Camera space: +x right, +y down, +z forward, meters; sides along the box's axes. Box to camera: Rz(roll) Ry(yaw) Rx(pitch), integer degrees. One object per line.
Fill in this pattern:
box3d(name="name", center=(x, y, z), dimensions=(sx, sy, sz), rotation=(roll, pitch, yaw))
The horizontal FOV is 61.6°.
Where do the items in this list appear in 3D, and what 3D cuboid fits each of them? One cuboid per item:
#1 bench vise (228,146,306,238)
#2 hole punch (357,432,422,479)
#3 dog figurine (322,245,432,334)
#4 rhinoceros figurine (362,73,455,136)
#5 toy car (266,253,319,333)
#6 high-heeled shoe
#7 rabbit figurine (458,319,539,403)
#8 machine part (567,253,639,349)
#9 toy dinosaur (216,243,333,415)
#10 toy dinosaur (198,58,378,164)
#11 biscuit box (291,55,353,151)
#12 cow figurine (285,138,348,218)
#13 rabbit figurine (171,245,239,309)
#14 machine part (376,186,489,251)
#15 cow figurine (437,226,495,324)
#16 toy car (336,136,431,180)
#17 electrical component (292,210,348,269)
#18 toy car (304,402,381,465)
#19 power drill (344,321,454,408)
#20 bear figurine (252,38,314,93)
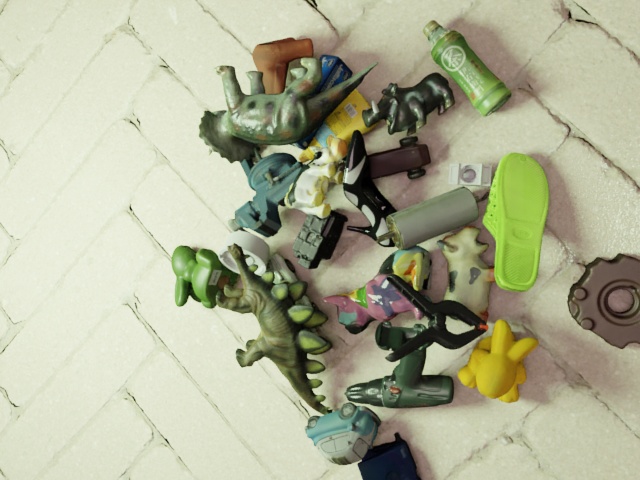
box3d(name="bench vise", center=(-0.133, -0.130, 1.199), dimensions=(0.223, 0.128, 0.241), rotation=(-43, 58, 24))
box3d(name="hole punch", center=(0.145, 0.494, 1.132), dimensions=(0.116, 0.092, 0.142), rotation=(-22, 81, 14))
box3d(name="dog figurine", center=(0.118, 0.102, 1.124), dimensions=(0.219, 0.108, 0.191), rotation=(-1, 91, 21))
box3d(name="rhinoceros figurine", center=(0.178, -0.272, 1.082), dimensions=(0.190, 0.073, 0.112), rotation=(-27, 94, -4))
box3d(name="toy car", center=(-0.069, 0.125, 1.209), dimensions=(0.073, 0.056, 0.202), rotation=(-34, 80, 16))
box3d(name="high-heeled shoe", center=(0.124, -0.098, 1.094), dimensions=(0.145, 0.086, 0.248), rotation=(5, 119, 11))
box3d(name="rabbit figurine", center=(0.344, 0.241, 1.016), dimensions=(0.122, 0.173, 0.162), rotation=(33, 105, 19))
box3d(name="machine part", center=(0.563, 0.114, 1.002), dimensions=(0.180, 0.056, 0.179), rotation=(0, 91, 17))
box3d(name="toy dinosaur", center=(-0.080, 0.208, 1.142), dimensions=(0.199, 0.105, 0.470), rotation=(-16, 110, 14))
box3d(name="toy dinosaur", center=(-0.086, -0.249, 1.063), dimensions=(0.405, 0.131, 0.192), rotation=(3, 100, 25))
box3d(name="biscuit box", center=(-0.013, -0.295, 1.146), dimensions=(0.059, 0.062, 0.202), rotation=(29, 87, 43))
box3d(name="cow figurine", center=(-0.005, -0.133, 1.092), dimensions=(0.098, 0.068, 0.167), rotation=(11, 70, 33))
box3d(name="rabbit figurine", center=(-0.284, 0.079, 1.268), dimensions=(0.170, 0.121, 0.159), rotation=(26, 107, 34))
box3d(name="machine part", center=(0.223, -0.043, 1.069), dimensions=(0.243, 0.079, 0.079), rotation=(-22, 84, -6))
box3d(name="cow figurine", center=(0.291, 0.068, 1.079), dimensions=(0.127, 0.085, 0.194), rotation=(10, 98, 16))
box3d(name="toy car", center=(0.132, -0.160, 1.139), dimensions=(0.202, 0.053, 0.089), rotation=(-13, 102, 17))
box3d(name="electrical component", center=(-0.002, -0.003, 1.155), dimensions=(0.058, 0.115, 0.134), rotation=(27, 99, 20))
box3d(name="toy car", center=(0.048, 0.417, 1.133), dimensions=(0.162, 0.103, 0.109), rotation=(-21, 129, 16))
box3d(name="power drill", center=(0.154, 0.266, 1.091), dimensions=(0.232, 0.086, 0.207), rotation=(1, 120, 13))
box3d(name="bear figurine", center=(-0.081, -0.336, 1.187), dimensions=(0.132, 0.120, 0.195), rotation=(-21, 116, -22))
